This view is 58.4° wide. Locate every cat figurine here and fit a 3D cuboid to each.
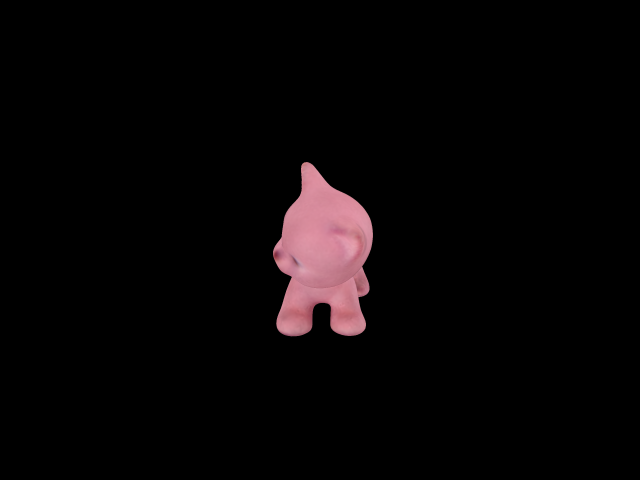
[{"bbox_3d":[0.004,0.001,0.400,0.067,0.118,0.128,1,19,3],"label":"cat figurine"}]
